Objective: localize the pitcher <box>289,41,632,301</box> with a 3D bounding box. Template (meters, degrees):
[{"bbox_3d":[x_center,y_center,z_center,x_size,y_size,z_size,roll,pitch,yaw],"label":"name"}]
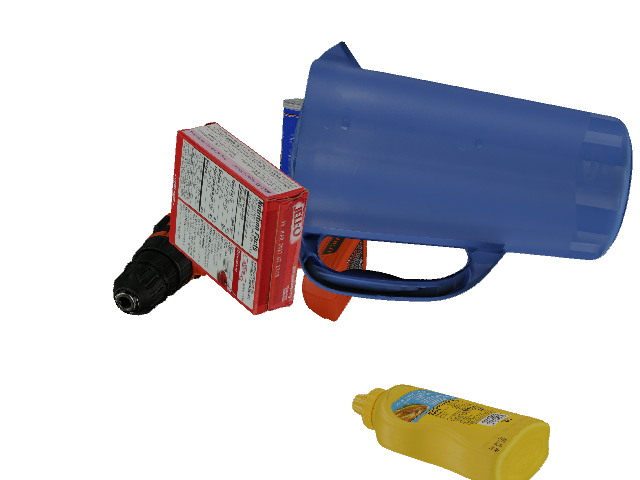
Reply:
[{"bbox_3d":[0.097,-0.043,0.795,0.243,0.149,0.145,8,37,2],"label":"pitcher"}]

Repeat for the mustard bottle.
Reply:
[{"bbox_3d":[0.110,0.176,1.001,0.192,0.058,0.096,12,19,38],"label":"mustard bottle"}]

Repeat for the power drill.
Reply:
[{"bbox_3d":[-0.064,0.019,0.920,0.188,0.057,0.184,9,31,17],"label":"power drill"}]

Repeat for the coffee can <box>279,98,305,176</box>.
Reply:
[{"bbox_3d":[0.006,-0.078,1.149,0.103,0.140,0.103,4,12,-1],"label":"coffee can"}]

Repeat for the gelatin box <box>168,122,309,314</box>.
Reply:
[{"bbox_3d":[-0.046,-0.013,0.584,0.030,0.073,0.089,-18,40,-36],"label":"gelatin box"}]
